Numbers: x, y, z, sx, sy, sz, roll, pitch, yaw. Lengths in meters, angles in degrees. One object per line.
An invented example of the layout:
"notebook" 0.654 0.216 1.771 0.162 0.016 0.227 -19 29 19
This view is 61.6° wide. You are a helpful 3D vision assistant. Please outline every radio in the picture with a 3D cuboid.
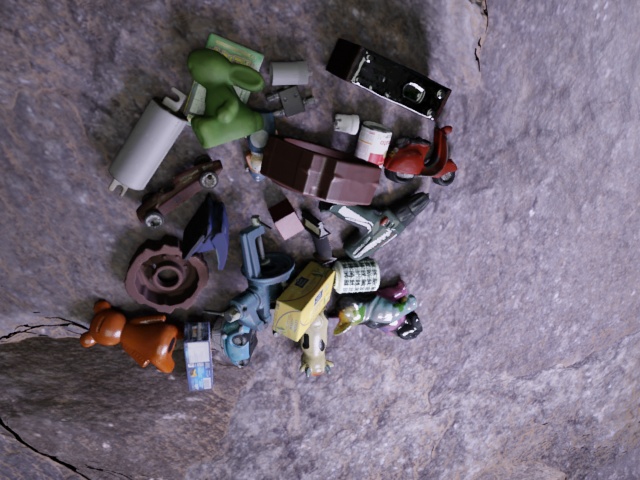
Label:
"radio" 0.137 -0.312 1.058 0.229 0.131 0.073 16 110 -23

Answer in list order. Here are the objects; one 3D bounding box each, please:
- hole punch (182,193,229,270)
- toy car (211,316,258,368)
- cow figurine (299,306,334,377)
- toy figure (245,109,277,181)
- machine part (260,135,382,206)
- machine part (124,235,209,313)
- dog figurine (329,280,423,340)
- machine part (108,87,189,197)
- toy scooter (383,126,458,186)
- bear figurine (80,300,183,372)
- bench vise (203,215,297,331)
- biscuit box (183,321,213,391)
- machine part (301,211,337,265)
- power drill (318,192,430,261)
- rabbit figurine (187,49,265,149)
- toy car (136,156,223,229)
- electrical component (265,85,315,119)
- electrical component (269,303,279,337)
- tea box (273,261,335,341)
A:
"hole punch" -0.224 -0.013 1.125 0.092 0.142 0.115 24 123 -24
"toy car" -0.205 0.222 1.281 0.103 0.109 0.161 12 129 7
"cow figurine" -0.014 0.248 1.325 0.085 0.127 0.194 -3 116 -11
"toy figure" -0.125 -0.188 1.098 0.064 0.058 0.154 18 120 21
"machine part" 0.000 -0.135 1.054 0.201 0.201 0.087 3 110 -48
"machine part" -0.336 0.075 1.181 0.179 0.056 0.179 -6 120 -11
"dog figurine" 0.134 0.194 1.354 0.219 0.109 0.191 -18 124 -1
"machine part" -0.329 -0.182 1.029 0.079 0.079 0.243 31 105 -28
"toy scooter" 0.231 -0.190 1.186 0.184 0.075 0.135 1 118 -20
"bear figurine" -0.421 0.217 1.213 0.196 0.120 0.132 12 161 6
"bench vise" -0.140 0.066 1.167 0.223 0.129 0.240 -28 123 -37
"biscuit box" -0.288 0.279 1.276 0.059 0.063 0.202 -2 133 -11
"machine part" -0.003 -0.004 1.228 0.039 0.084 0.138 -40 134 -23
"power drill" 0.113 -0.072 1.221 0.232 0.086 0.207 -45 128 13
"rabbit figurine" -0.178 -0.269 0.986 0.159 0.121 0.170 -17 108 -1
"toy car" -0.284 -0.101 1.078 0.202 0.089 0.053 -35 125 6
"electrical component" -0.059 -0.282 1.083 0.094 0.021 0.063 -21 121 -4
"electrical component" -0.109 0.185 1.311 0.078 0.045 0.102 6 116 -20
"tea box" -0.035 0.136 1.226 0.068 0.170 0.098 24 130 17
